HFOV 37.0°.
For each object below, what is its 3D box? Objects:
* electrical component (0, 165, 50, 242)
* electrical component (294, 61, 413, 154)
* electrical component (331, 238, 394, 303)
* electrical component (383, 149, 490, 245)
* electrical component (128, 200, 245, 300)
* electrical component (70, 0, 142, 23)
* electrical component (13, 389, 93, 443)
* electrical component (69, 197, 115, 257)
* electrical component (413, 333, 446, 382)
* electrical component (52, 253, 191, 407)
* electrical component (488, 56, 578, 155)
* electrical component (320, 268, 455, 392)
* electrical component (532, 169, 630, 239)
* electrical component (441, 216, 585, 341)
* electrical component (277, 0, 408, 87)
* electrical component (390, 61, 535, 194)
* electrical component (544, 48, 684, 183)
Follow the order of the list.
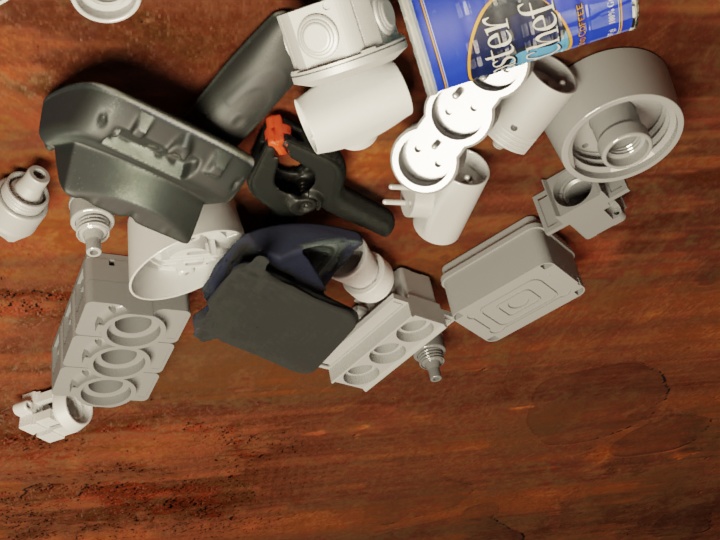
[{"bbox_3d":[-0.257,-0.054,0.817,0.043,0.043,0.062,18,133,-35],"label":"electrical component"},{"bbox_3d":[-0.004,-0.114,0.805,0.077,0.043,0.079,-24,164,-6],"label":"electrical component"},{"bbox_3d":[0.000,0.000,0.964,0.045,0.045,0.055,-26,142,18],"label":"electrical component"},{"bbox_3d":[0.059,-0.062,0.899,0.079,0.043,0.077,1,142,-17],"label":"electrical component"},{"bbox_3d":[-0.142,-0.020,0.874,0.099,0.064,0.099,-11,154,-6],"label":"electrical component"},{"bbox_3d":[-0.156,-0.185,0.658,0.048,0.055,0.066,-4,143,-10],"label":"electrical component"},{"bbox_3d":[-0.300,0.141,1.069,0.055,0.048,0.066,-19,144,22],"label":"electrical component"},{"bbox_3d":[-0.209,-0.037,0.838,0.035,0.061,0.035,-8,144,-6],"label":"electrical component"},{"bbox_3d":[0.070,0.084,1.084,0.035,0.061,0.035,-8,144,-6],"label":"electrical component"},{"bbox_3d":[-0.217,0.058,0.965,0.089,0.061,0.150,7,140,-25],"label":"electrical component"},{"bbox_3d":[0.128,-0.124,0.834,0.043,0.043,0.081,9,139,-26],"label":"electrical component"},{"bbox_3d":[0.021,0.056,1.031,0.079,0.063,0.121,18,134,-35],"label":"electrical component"},{"bbox_3d":[0.198,-0.061,0.942,0.081,0.042,0.064,-30,144,24],"label":"electrical component"},{"bbox_3d":[0.142,0.009,1.006,0.113,0.057,0.078,-32,140,25],"label":"electrical component"},{"bbox_3d":[-0.013,-0.155,0.712,0.080,0.080,0.051,-17,104,7],"label":"electrical component"},{"bbox_3d":[0.080,-0.123,0.805,0.052,0.073,0.138,36,113,1],"label":"electrical component"},{"bbox_3d":[0.203,-0.115,0.853,0.108,0.060,0.108,-8,144,-6],"label":"electrical component"}]
